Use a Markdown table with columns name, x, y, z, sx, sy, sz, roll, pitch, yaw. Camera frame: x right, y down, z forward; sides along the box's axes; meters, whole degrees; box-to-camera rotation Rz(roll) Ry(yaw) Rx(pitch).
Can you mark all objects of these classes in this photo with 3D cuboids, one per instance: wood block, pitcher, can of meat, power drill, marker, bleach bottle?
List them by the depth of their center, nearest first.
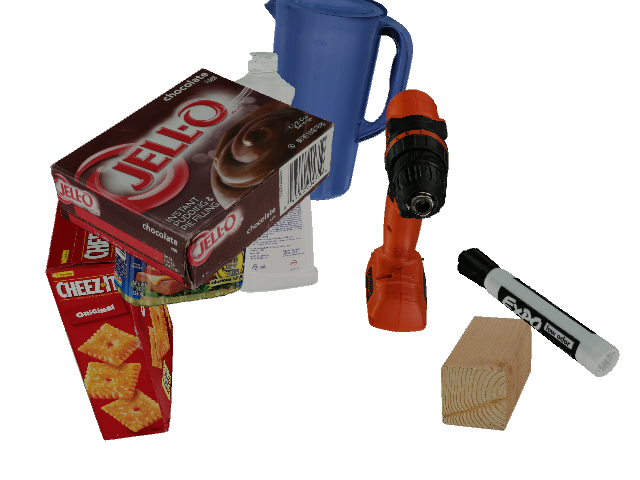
| name | x | y | z | sx | sy | sz | roll | pitch | yaw |
| --- | --- | --- | --- | --- | --- | --- | --- | --- | --- |
| marker | 0.121 | 0.038 | 0.614 | 0.020 | 0.020 | 0.121 | 0 | 28 | -38 |
| can of meat | -0.103 | -0.002 | 0.795 | 0.101 | 0.084 | 0.058 | -7 | 26 | -30 |
| power drill | 0.076 | -0.016 | 0.923 | 0.057 | 0.188 | 0.184 | 6 | 32 | 0 |
| bleach bottle | -0.053 | -0.074 | 1.144 | 0.102 | 0.251 | 0.068 | -7 | 17 | -25 |
| pitcher | 0.009 | -0.174 | 1.297 | 0.144 | 0.243 | 0.149 | -5 | 28 | -25 |
| wood block | 0.244 | 0.187 | 1.544 | 0.091 | 0.090 | 0.205 | 3 | 17 | 20 |

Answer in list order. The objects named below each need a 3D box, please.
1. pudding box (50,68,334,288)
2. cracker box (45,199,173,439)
| name | x | y | z | sx | sy | sz | roll | pitch | yaw |
| --- | --- | --- | --- | --- | --- | --- | --- | --- | --- |
| pudding box | -0.061 | -0.035 | 0.530 | 0.090 | 0.039 | 0.113 | 27 | 46 | 26 |
| cracker box | -0.188 | 0.052 | 0.991 | 0.072 | 0.214 | 0.164 | -7 | 39 | -1 |
